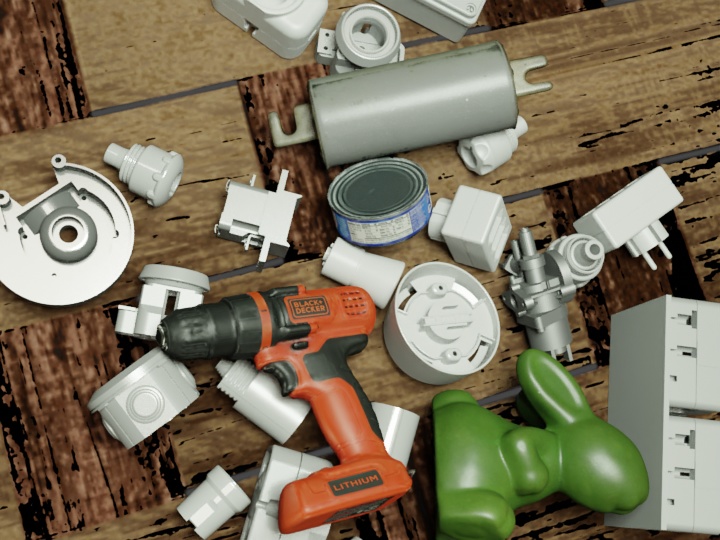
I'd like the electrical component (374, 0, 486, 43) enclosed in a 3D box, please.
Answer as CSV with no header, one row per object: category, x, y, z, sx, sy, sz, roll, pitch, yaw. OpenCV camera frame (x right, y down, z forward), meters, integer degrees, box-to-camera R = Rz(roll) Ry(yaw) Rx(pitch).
electrical component,0.070,-0.282,0.976,0.109,0.056,0.108,26,74,-6

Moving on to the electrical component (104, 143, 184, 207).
electrical component,-0.181,-0.084,0.890,0.062,0.048,0.048,26,74,1

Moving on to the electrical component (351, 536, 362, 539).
electrical component,0.000,0.250,0.852,0.078,0.058,0.057,39,77,-2

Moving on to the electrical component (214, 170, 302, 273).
electrical component,-0.086,-0.044,0.903,0.064,0.042,0.081,14,75,-5

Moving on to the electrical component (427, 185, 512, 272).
electrical component,0.084,-0.040,0.929,0.077,0.065,0.047,17,74,22

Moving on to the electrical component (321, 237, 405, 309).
electrical component,0.000,0.000,0.912,0.065,0.044,0.044,26,74,-1

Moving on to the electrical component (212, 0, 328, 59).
electrical component,-0.078,-0.236,0.934,0.095,0.059,0.053,35,74,-3

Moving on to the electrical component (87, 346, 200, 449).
electrical component,-0.167,0.098,0.837,0.080,0.080,0.051,-37,92,-16

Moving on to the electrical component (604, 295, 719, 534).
electrical component,0.259,0.124,0.907,0.060,0.105,0.186,7,77,-10

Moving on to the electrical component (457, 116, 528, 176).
electrical component,0.121,-0.116,0.960,0.062,0.043,0.043,-33,87,-18

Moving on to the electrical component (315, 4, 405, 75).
electrical component,0.003,-0.198,0.945,0.078,0.057,0.058,8,77,-10

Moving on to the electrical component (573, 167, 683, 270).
electrical component,0.252,-0.037,0.969,0.083,0.047,0.075,-34,88,-16

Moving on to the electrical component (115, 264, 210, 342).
electrical component,-0.153,0.029,0.865,0.078,0.058,0.057,11,80,-10

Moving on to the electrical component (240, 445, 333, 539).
electrical component,-0.056,0.193,0.853,0.059,0.054,0.095,18,75,-8

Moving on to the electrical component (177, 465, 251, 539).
electrical component,-0.116,0.184,0.851,0.046,0.040,0.040,-42,89,-11

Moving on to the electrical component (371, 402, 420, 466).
electrical component,0.018,0.154,0.882,0.043,0.043,0.081,18,76,-8

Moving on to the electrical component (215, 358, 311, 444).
electrical component,-0.082,0.100,0.872,0.081,0.043,0.043,37,74,-2

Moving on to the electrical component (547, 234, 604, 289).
electrical component,0.193,-0.011,0.943,0.048,0.062,0.048,2,78,-11

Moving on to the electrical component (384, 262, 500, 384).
electrical component,0.068,0.046,0.902,0.099,0.064,0.099,6,67,-13
